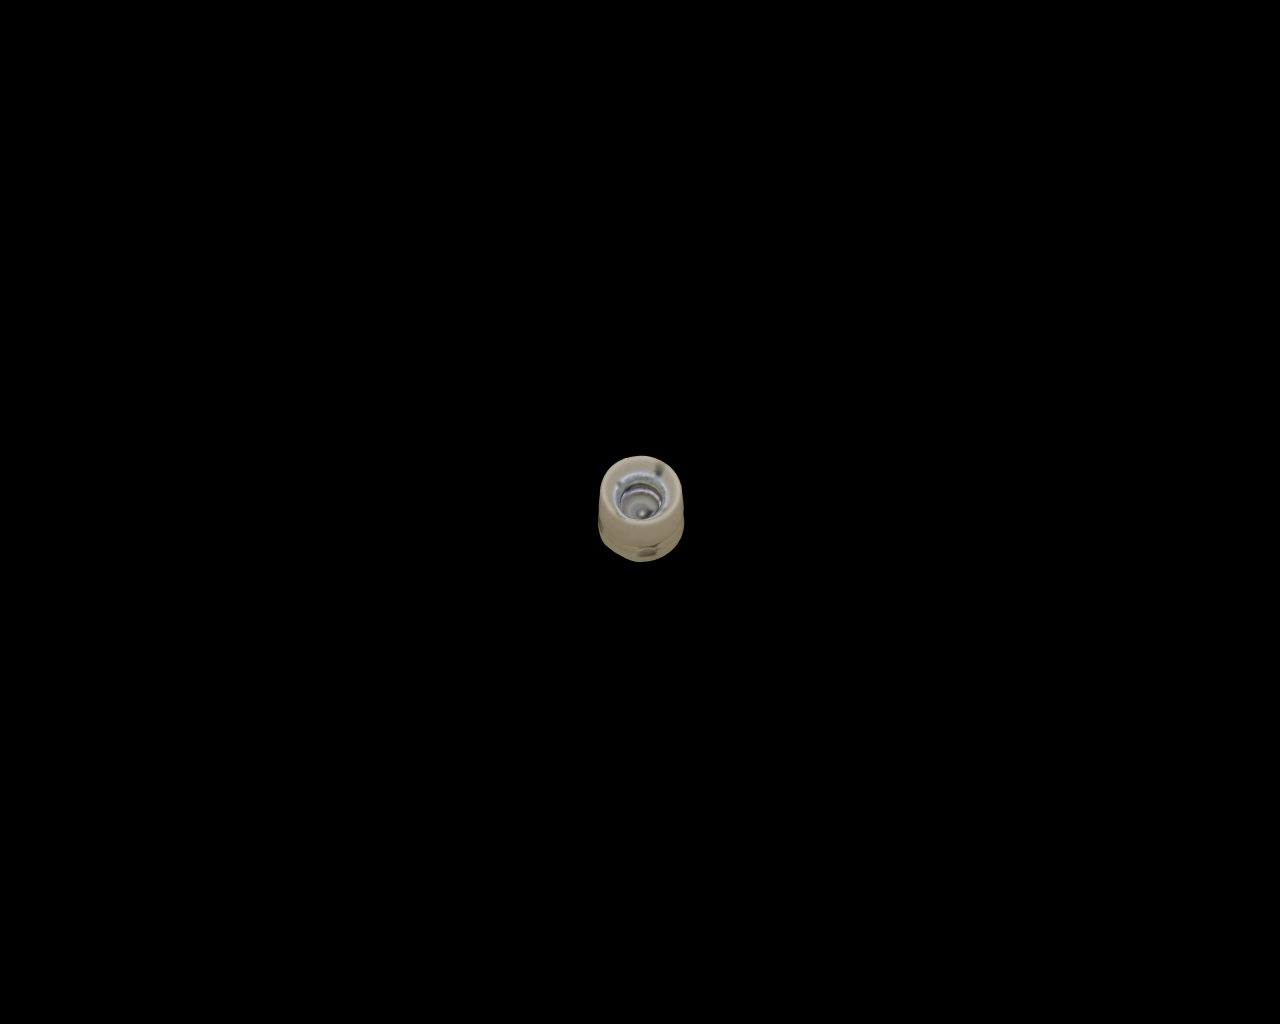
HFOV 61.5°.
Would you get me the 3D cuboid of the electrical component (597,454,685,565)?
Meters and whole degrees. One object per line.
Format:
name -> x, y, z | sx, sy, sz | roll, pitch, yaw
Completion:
electrical component -> 0.001, -0.003, 0.650 | 0.055, 0.055, 0.047 | 0, -28, 0
